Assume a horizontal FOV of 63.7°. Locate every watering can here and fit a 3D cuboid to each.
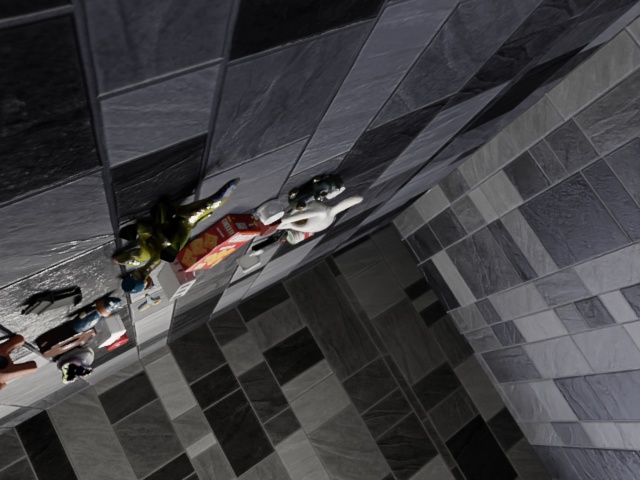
[{"bbox_3d":[0.006,-0.093,1.855,0.346,0.104,0.224,-15,175,13],"label":"watering can"}]

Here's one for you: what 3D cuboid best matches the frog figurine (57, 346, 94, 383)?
[{"bbox_3d":[-0.932,0.456,1.974,0.137,0.121,0.162,-39,-152,-1],"label":"frog figurine"}]

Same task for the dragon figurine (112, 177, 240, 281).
[{"bbox_3d":[-0.324,-0.037,1.193,0.408,0.121,0.245,-30,-171,9],"label":"dragon figurine"}]
